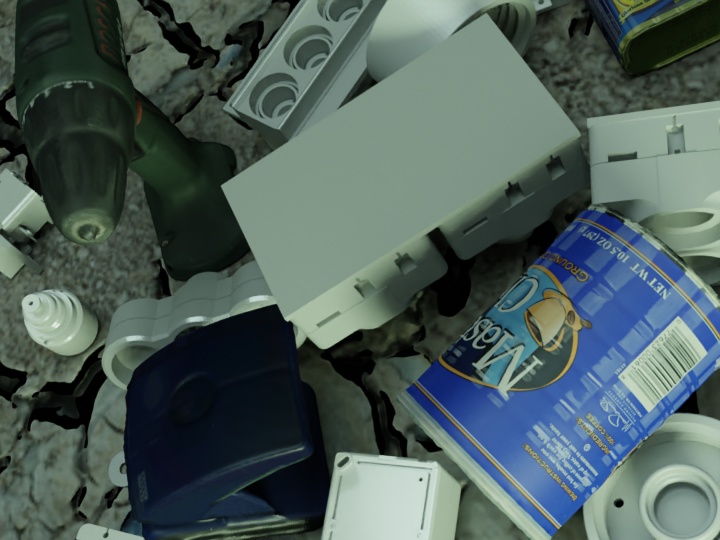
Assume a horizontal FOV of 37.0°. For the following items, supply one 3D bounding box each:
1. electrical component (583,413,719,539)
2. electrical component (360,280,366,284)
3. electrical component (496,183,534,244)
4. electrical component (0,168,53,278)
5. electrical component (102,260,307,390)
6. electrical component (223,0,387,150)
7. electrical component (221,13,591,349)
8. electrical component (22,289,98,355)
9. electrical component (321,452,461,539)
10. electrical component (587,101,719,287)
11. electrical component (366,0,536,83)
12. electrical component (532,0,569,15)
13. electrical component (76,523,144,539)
[{"bbox_3d":[0.167,0.125,0.552,0.108,0.060,0.108,-8,65,17],"label":"electrical component"},{"bbox_3d":[0.000,0.000,0.681,0.045,0.045,0.055,31,81,29],"label":"electrical component"},{"bbox_3d":[0.090,-0.051,0.671,0.048,0.048,0.062,8,64,24],"label":"electrical component"},{"bbox_3d":[-0.262,-0.037,0.798,0.081,0.042,0.063,36,81,29],"label":"electrical component"},{"bbox_3d":[-0.099,0.027,0.703,0.138,0.052,0.073,-18,37,12],"label":"electrical component"},{"bbox_3d":[-0.025,-0.137,0.741,0.079,0.063,0.121,29,79,29],"label":"electrical component"},{"bbox_3d":[0.027,-0.048,0.627,0.186,0.060,0.105,-32,56,5],"label":"electrical component"},{"bbox_3d":[-0.207,0.032,0.729,0.040,0.078,0.040,-2,74,6],"label":"electrical component"},{"bbox_3d":[0.016,0.155,0.595,0.062,0.061,0.096,2,68,21],"label":"electrical component"},{"bbox_3d":[0.225,-0.042,0.579,0.186,0.105,0.060,-6,65,19],"label":"electrical component"},{"bbox_3d":[0.065,-0.144,0.688,0.108,0.108,0.060,-42,66,-1],"label":"electrical component"},{"bbox_3d":[0.113,-0.206,0.725,0.048,0.055,0.066,-19,62,12],"label":"electrical component"},{"bbox_3d":[-0.121,0.187,0.635,0.089,0.055,0.050,7,70,23],"label":"electrical component"}]
